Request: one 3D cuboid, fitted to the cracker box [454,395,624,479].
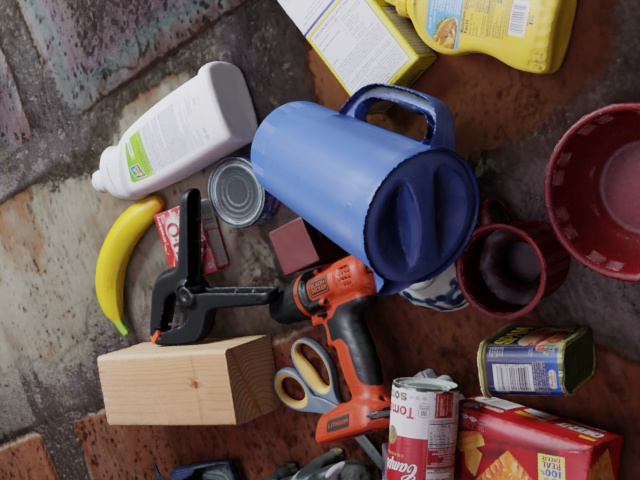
[{"bbox_3d":[0.200,0.278,1.055,0.164,0.071,0.214,12,99,43],"label":"cracker box"}]

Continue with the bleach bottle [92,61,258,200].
[{"bbox_3d":[-0.188,-0.118,1.277,0.251,0.067,0.102,-22,82,37],"label":"bleach bottle"}]

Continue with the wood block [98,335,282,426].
[{"bbox_3d":[-0.161,0.172,1.293,0.206,0.090,0.091,-7,94,35],"label":"wood block"}]

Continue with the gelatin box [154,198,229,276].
[{"bbox_3d":[-0.156,0.001,1.294,0.073,0.030,0.089,-17,89,35],"label":"gelatin box"}]

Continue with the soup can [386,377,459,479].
[{"bbox_3d":[0.102,0.192,1.059,0.069,0.068,0.102,5,92,33],"label":"soup can"}]

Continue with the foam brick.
[{"bbox_3d":[-0.008,0.001,1.167,0.051,0.078,0.053,-25,84,36],"label":"foam brick"}]

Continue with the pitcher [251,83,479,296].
[{"bbox_3d":[0.036,-0.068,1.055,0.243,0.149,0.145,33,157,50],"label":"pitcher"}]

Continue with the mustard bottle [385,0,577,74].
[{"bbox_3d":[0.147,-0.224,1.034,0.192,0.058,0.096,18,110,30],"label":"mustard bottle"}]

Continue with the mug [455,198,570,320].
[{"bbox_3d":[0.186,0.013,1.037,0.093,0.081,0.117,-30,82,34],"label":"mug"}]

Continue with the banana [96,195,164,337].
[{"bbox_3d":[-0.248,0.023,1.360,0.070,0.037,0.198,21,112,9],"label":"banana"}]

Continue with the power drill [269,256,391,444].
[{"bbox_3d":[0.014,0.121,1.151,0.185,0.057,0.187,-28,71,51],"label":"power drill"}]

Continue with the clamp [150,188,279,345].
[{"bbox_3d":[-0.140,0.064,1.257,0.165,0.036,0.210,45,127,19],"label":"clamp"}]

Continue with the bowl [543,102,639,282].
[{"bbox_3d":[0.290,-0.045,0.972,0.162,0.055,0.162,7,102,33],"label":"bowl"}]

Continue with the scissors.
[{"bbox_3d":[0.012,0.209,1.228,0.096,0.016,0.202,-34,79,33],"label":"scissors"}]

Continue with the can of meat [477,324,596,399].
[{"bbox_3d":[0.211,0.116,1.028,0.084,0.101,0.057,-3,97,32],"label":"can of meat"}]

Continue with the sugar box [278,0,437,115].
[{"bbox_3d":[0.034,-0.226,1.117,0.093,0.048,0.176,-44,71,34],"label":"sugar box"}]

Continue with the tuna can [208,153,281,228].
[{"bbox_3d":[-0.088,-0.057,1.236,0.086,0.033,0.086,7,102,33],"label":"tuna can"}]
